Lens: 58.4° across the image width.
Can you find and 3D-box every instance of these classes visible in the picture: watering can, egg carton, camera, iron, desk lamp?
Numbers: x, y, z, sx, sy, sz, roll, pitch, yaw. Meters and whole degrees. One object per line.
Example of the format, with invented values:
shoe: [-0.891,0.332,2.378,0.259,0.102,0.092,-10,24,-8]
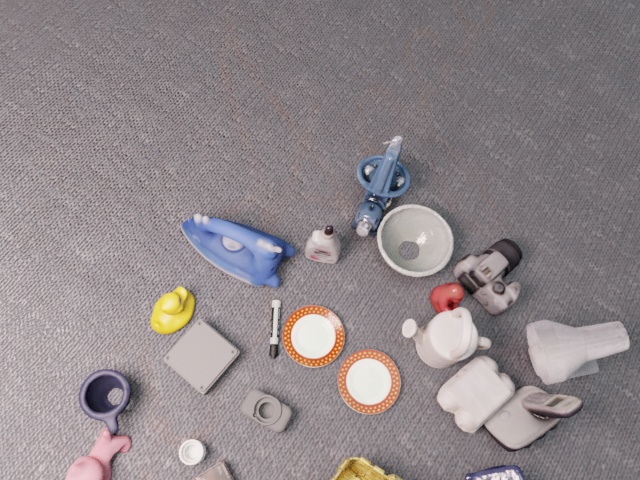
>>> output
watering can: [0.251,0.192,1.129,0.173,0.194,0.101,-11,71,-9]
egg carton: [0.315,0.309,1.159,0.150,0.069,0.107,-38,77,-16]
camera: [0.386,0.068,1.237,0.137,0.101,0.143,-38,77,-16]
iron: [-0.184,-0.002,1.189,0.258,0.141,0.119,23,70,4]
desk lamp: [0.491,0.216,1.132,0.203,0.213,0.118,-9,71,-8]

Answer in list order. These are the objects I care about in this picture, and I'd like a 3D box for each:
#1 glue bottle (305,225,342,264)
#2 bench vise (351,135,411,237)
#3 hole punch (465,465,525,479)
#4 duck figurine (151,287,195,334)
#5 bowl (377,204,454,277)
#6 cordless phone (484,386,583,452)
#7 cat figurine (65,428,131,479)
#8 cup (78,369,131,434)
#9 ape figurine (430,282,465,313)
glue bottle: [0.011,0.004,1.188,0.078,0.173,0.037,8,69,-2]
bench vise: [0.138,-0.111,1.217,0.121,0.220,0.207,4,70,-3]
hole punch: [0.339,0.489,1.084,0.101,0.091,0.108,-11,71,-9]
duck figurine: [-0.301,0.138,1.157,0.077,0.086,0.105,35,71,8]
bowl: [0.202,0.010,1.255,0.167,0.075,0.167,2,70,-4]
cordless phone: [0.408,0.339,1.095,0.148,0.185,0.094,-32,75,-15]
cat figurine: [-0.408,0.403,1.033,0.067,0.118,0.128,25,70,4]
cup: [-0.392,0.308,1.081,0.092,0.095,0.117,-19,73,-11]
ape figurine: [0.277,0.120,1.213,0.076,0.092,0.078,37,71,9]
